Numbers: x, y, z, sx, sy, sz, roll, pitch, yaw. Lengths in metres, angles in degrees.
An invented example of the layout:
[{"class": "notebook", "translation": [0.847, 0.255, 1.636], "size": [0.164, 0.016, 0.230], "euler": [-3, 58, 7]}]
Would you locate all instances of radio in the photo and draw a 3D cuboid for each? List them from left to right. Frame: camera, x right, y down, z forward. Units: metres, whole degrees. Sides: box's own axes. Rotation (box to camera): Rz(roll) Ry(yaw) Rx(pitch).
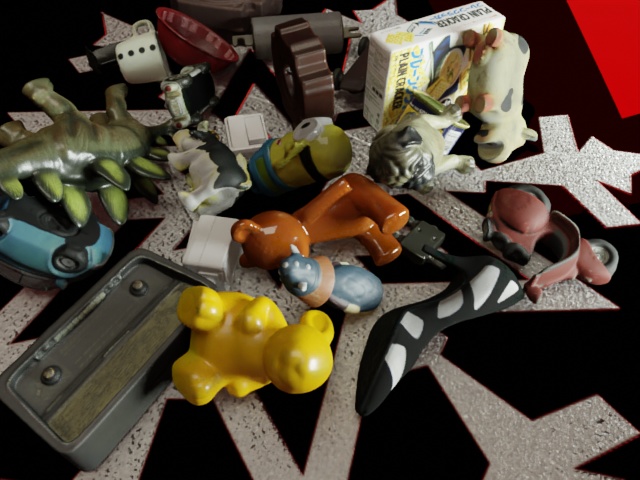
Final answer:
[{"class": "radio", "translation": [-0.228, 0.121, 0.605], "size": [0.131, 0.073, 0.229], "euler": [27, 55, 19]}]

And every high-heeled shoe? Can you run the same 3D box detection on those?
[{"class": "high-heeled shoe", "translation": [0.144, 0.116, 0.629], "size": [0.145, 0.086, 0.249], "euler": [31, 70, -4]}]

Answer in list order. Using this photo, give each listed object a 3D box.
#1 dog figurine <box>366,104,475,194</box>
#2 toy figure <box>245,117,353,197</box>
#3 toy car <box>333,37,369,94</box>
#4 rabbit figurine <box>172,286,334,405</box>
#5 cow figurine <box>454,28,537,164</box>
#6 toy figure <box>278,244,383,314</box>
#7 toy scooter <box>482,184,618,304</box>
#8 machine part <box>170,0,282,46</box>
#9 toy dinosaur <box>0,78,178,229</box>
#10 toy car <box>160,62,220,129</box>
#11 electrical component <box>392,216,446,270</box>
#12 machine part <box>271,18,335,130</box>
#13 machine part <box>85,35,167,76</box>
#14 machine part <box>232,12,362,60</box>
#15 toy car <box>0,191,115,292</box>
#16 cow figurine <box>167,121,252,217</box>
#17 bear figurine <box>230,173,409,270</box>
[{"class": "dog figurine", "translation": [0.097, -0.110, 0.725], "size": [0.190, 0.172, 0.121], "euler": [-22, 87, -46]}, {"class": "toy figure", "translation": [-0.036, -0.108, 0.748], "size": [0.180, 0.089, 0.082], "euler": [-24, 40, 39]}, {"class": "toy car", "translation": [0.090, -0.310, 0.970], "size": [0.089, 0.053, 0.202], "euler": [15, 48, 17]}, {"class": "rabbit figurine", "translation": [-0.052, 0.121, 0.565], "size": [0.173, 0.162, 0.122], "euler": [1, 80, 45]}, {"class": "cow figurine", "translation": [0.276, -0.216, 0.827], "size": [0.127, 0.194, 0.086], "euler": [-2, 11, -28]}, {"class": "toy figure", "translation": [0.009, 0.052, 0.630], "size": [0.154, 0.057, 0.064], "euler": [17, 21, -38]}, {"class": "toy scooter", "translation": [0.281, 0.011, 0.702], "size": [0.135, 0.075, 0.184], "euler": [-38, 64, -22]}, {"class": "machine part", "translation": [-0.187, -0.490, 1.091], "size": [0.202, 0.087, 0.201], "euler": [10, 52, 9]}, {"class": "toy dinosaur", "translation": [-0.315, -0.112, 0.703], "size": [0.199, 0.105, 0.471], "euler": [42, 33, 8]}, {"class": "toy car", "translation": [-0.206, -0.232, 0.853], "size": [0.056, 0.073, 0.202], "euler": [-8, 26, 8]}, {"class": "electrical component", "translation": [0.141, 0.003, 0.738], "size": [0.094, 0.021, 0.063], "euler": [35, 58, 25]}, {"class": "machine part", "translation": [-0.030, -0.254, 0.852], "size": [0.056, 0.179, 0.179], "euler": [-17, 53, -11]}, {"class": "machine part", "translation": [-0.364, -0.350, 1.007], "size": [0.139, 0.039, 0.084], "euler": [-22, 60, -19]}, {"class": "machine part", "translation": [-0.043, -0.385, 1.013], "size": [0.243, 0.079, 0.079], "euler": [-6, 52, -5]}, {"class": "toy car", "translation": [-0.349, 0.011, 0.667], "size": [0.161, 0.103, 0.109], "euler": [22, 24, -25]}, {"class": "cow figurine", "translation": [-0.154, -0.111, 0.747], "size": [0.098, 0.068, 0.167], "euler": [-31, 53, 9]}, {"class": "bear figurine", "translation": [-0.004, -0.005, 0.683], "size": [0.196, 0.120, 0.132], "euler": [-29, 61, -20]}]
